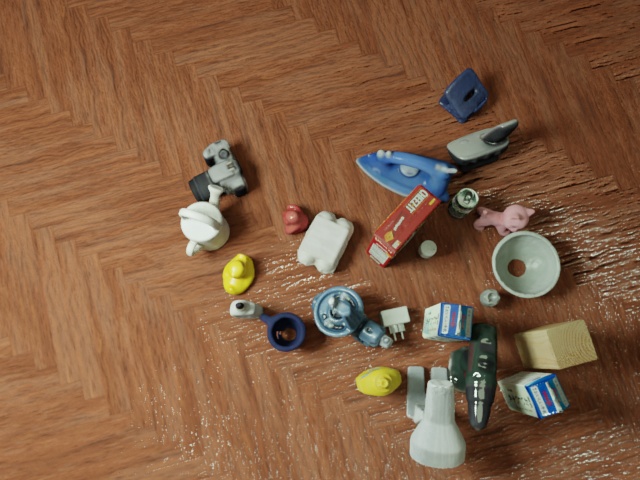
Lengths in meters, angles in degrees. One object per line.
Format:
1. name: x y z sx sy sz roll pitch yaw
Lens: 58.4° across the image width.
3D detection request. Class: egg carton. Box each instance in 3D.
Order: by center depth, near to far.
1. egg carton: 0.013 0.005 1.432 0.107 0.069 0.150 24 79 4

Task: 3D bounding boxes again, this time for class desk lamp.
1. desk lamp: 0.254 0.389 1.284 0.118 0.213 0.203 1 78 0

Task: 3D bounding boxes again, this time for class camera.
1. camera: -0.267 -0.166 1.446 0.137 0.101 0.143 -26 80 -6

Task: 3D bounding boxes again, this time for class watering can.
1. watering can: -0.280 -0.048 1.375 0.101 0.194 0.173 0 78 -1

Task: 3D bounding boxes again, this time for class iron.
1. iron: 0.218 -0.184 1.437 0.258 0.141 0.119 16 79 2

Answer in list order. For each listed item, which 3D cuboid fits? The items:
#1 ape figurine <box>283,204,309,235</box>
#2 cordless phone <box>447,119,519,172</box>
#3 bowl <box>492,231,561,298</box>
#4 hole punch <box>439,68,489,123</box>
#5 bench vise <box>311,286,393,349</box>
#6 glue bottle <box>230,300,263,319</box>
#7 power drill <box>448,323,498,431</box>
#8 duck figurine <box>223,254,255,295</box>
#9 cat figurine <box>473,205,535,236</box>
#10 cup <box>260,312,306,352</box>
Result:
1. ape figurine: -0.066 -0.053 1.431 0.076 0.092 0.078 24 79 4
2. cordless phone: 0.408 -0.252 1.431 0.147 0.185 0.094 -24 80 -5
3. bowl: 0.502 0.065 1.425 0.167 0.075 0.167 0 78 -1
4. hole punch: 0.384 -0.380 1.505 0.101 0.091 0.109 44 81 8
5. bench vise: 0.079 0.173 1.322 0.207 0.220 0.121 14 79 2
6. glue bottle: -0.179 0.161 1.344 0.078 0.173 0.037 3 78 0
7. power drill: 0.351 0.307 1.305 0.075 0.208 0.230 9 78 1
8. duck figurine: -0.203 0.081 1.405 0.077 0.086 0.105 19 79 3
9. cat figurine: 0.461 -0.057 1.427 0.127 0.118 0.067 10 78 1
10. cup: -0.090 0.216 1.374 0.117 0.095 0.092 30 80 5
